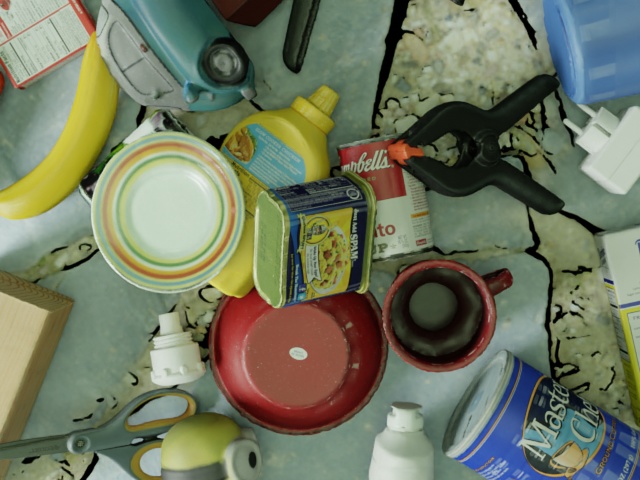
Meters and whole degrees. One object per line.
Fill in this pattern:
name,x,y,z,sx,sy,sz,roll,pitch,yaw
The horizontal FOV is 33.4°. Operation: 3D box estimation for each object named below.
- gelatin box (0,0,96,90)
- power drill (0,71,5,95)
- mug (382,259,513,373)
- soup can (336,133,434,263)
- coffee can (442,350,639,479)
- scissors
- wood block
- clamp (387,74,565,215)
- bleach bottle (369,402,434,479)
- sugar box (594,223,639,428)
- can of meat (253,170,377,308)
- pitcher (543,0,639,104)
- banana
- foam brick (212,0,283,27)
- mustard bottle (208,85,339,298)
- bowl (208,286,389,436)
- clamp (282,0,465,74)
gelatin box,-0.243,-0.183,0.926,0.089,0.030,0.073,-30,94,3
power drill,-0.386,-0.095,0.922,0.187,0.057,0.184,23,90,-3
mug,0.108,0.054,0.904,0.117,0.081,0.093,-29,92,3
soup can,0.056,-0.036,0.906,0.068,0.068,0.102,-10,92,2
coffee can,0.189,0.172,0.899,0.140,0.103,0.103,31,94,-1
scissors,-0.194,0.187,0.911,0.201,0.016,0.096,-19,108,-25
wood block,-0.298,0.134,0.916,0.091,0.090,0.206,22,93,0
clamp,0.139,-0.068,0.893,0.171,0.039,0.120,-14,92,-23
bleach bottle,0.067,0.266,0.907,0.068,0.102,0.251,3,94,-5
sugar box,0.302,0.070,0.919,0.093,0.048,0.176,-12,89,2
can of meat,-0.006,0.001,0.869,0.083,0.058,0.102,-12,121,-27
pitcher,0.313,-0.182,0.857,0.243,0.149,0.145,-14,94,5
banana,-0.222,-0.085,0.919,0.069,0.037,0.198,37,97,-24
foam brick,-0.069,-0.226,0.893,0.051,0.052,0.078,-37,81,24
mustard bottle,-0.048,-0.052,0.912,0.096,0.058,0.191,38,93,19
bowl,-0.019,0.096,0.924,0.162,0.055,0.162,0,94,1
clamp,0.007,-0.256,0.911,0.164,0.036,0.210,-28,90,9
